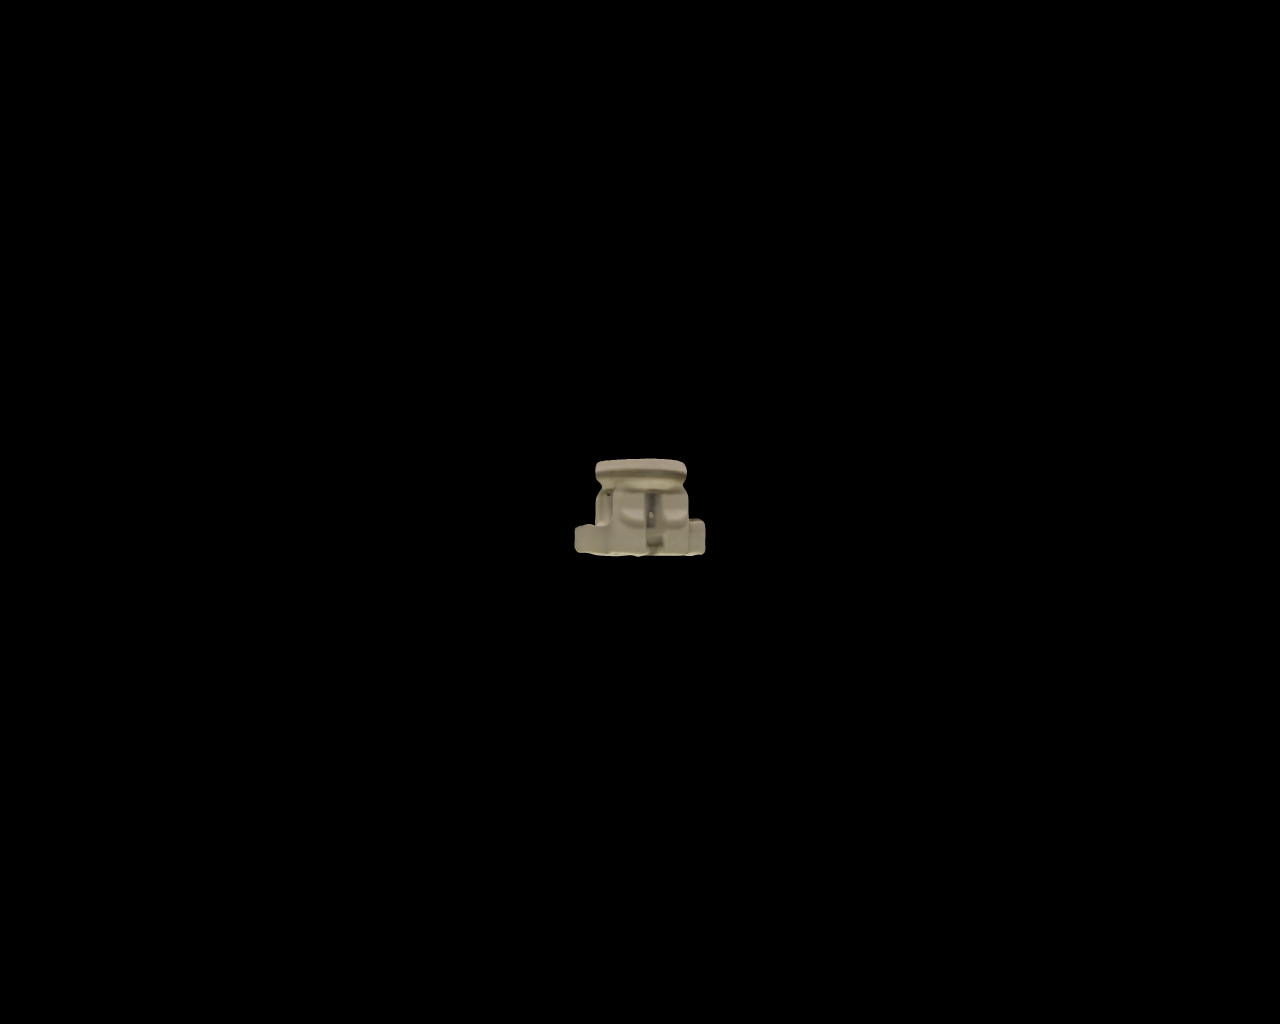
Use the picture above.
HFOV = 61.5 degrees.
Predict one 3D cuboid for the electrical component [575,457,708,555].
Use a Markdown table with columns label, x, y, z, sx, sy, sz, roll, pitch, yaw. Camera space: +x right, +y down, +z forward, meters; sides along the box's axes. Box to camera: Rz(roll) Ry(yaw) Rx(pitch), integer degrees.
| label | x | y | z | sx | sy | sz | roll | pitch | yaw |
| --- | --- | --- | --- | --- | --- | --- | --- | --- | --- |
| electrical component | 0.001 | -0.003 | 0.650 | 0.078 | 0.057 | 0.058 | 1 | -4 | -20 |
